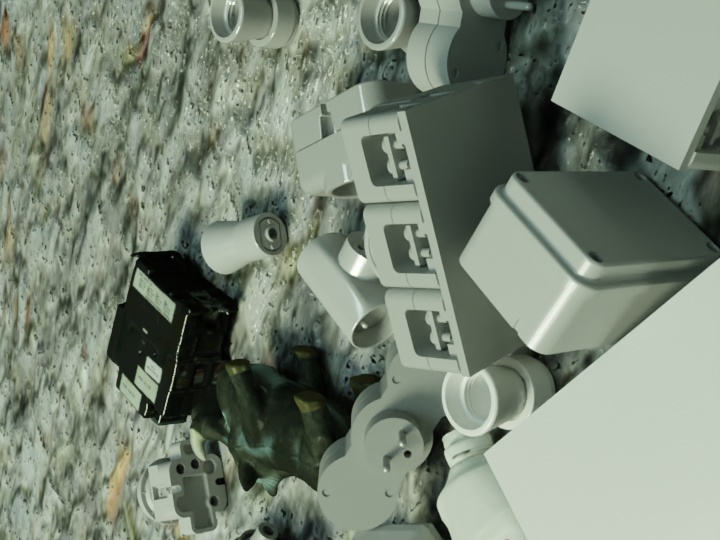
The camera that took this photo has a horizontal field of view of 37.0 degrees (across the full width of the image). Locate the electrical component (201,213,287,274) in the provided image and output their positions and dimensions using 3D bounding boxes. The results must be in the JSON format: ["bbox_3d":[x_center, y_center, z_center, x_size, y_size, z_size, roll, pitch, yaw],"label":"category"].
[{"bbox_3d":[-0.090,-0.023,0.853,0.065,0.044,0.044,-13,81,44],"label":"electrical component"}]

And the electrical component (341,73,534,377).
[{"bbox_3d":[0.053,-0.026,0.618,0.062,0.089,0.150,1,110,50],"label":"electrical component"}]

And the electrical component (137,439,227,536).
[{"bbox_3d":[-0.154,0.187,0.921,0.057,0.058,0.078,-20,76,45],"label":"electrical component"}]

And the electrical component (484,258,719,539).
[{"bbox_3d":[0.162,0.091,0.548,0.186,0.060,0.105,-49,56,38],"label":"electrical component"}]

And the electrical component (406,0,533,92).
[{"bbox_3d":[0.077,-0.170,0.645,0.074,0.052,0.138,22,107,47],"label":"electrical component"}]

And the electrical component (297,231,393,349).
[{"bbox_3d":[0.000,0.000,0.746,0.077,0.043,0.079,51,127,35],"label":"electrical component"}]

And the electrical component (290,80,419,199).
[{"bbox_3d":[0.000,-0.085,0.736,0.095,0.054,0.059,-20,76,48],"label":"electrical component"}]

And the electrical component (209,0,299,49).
[{"bbox_3d":[-0.081,-0.194,0.826,0.045,0.055,0.045,4,95,48],"label":"electrical component"}]

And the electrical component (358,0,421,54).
[{"bbox_3d":[0.033,-0.161,0.694,0.045,0.055,0.045,2,93,49],"label":"electrical component"}]

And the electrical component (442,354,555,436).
[{"bbox_3d":[0.083,0.074,0.643,0.045,0.055,0.045,2,93,49],"label":"electrical component"}]

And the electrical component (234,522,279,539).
[{"bbox_3d":[-0.084,0.226,0.851,0.043,0.043,0.062,50,126,36],"label":"electrical component"}]

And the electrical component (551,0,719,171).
[{"bbox_3d":[0.171,-0.134,0.529,0.089,0.062,0.150,40,120,41],"label":"electrical component"}]

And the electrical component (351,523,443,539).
[{"bbox_3d":[0.035,0.210,0.686,0.062,0.061,0.096,-15,120,47],"label":"electrical component"}]

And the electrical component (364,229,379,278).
[{"bbox_3d":[0.038,-0.019,0.698,0.055,0.047,0.055,2,93,49],"label":"electrical component"}]

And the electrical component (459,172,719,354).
[{"bbox_3d":[0.120,-0.007,0.555,0.078,0.113,0.057,54,131,34],"label":"electrical component"}]

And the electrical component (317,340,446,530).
[{"bbox_3d":[0.020,0.104,0.675,0.138,0.052,0.073,-59,6,10],"label":"electrical component"}]
